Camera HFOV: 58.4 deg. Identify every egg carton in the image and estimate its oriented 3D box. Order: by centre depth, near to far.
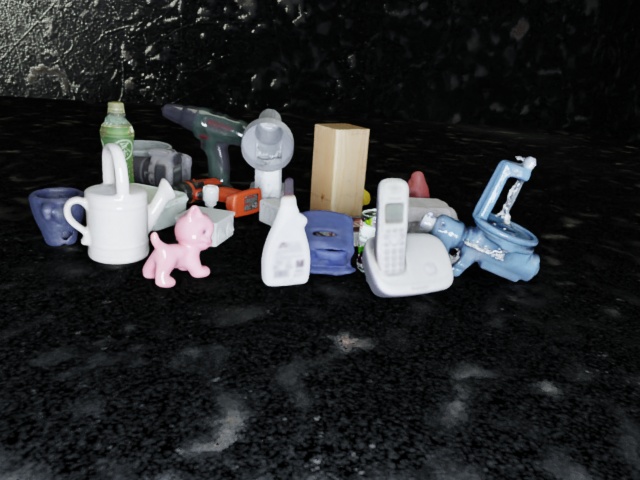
[{"bbox_3d":[0.216,-0.048,1.229,0.150,0.069,0.107,2,19,-8],"label":"egg carton"}]

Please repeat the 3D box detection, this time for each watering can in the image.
[{"bbox_3d":[-0.336,-0.068,0.967,0.100,0.194,0.173,17,23,33],"label":"watering can"}]

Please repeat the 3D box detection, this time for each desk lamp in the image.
[{"bbox_3d":[-0.125,-0.198,1.366,0.118,0.213,0.203,3,19,-5],"label":"desk lamp"}]

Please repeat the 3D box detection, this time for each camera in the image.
[{"bbox_3d":[-0.408,-0.184,1.435,0.136,0.101,0.143,7,19,9],"label":"camera"}]

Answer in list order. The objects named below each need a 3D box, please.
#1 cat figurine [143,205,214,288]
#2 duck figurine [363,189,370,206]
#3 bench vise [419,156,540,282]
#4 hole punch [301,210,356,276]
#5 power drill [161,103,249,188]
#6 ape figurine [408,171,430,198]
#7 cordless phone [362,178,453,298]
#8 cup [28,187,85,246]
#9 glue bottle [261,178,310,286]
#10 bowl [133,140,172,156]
[{"bbox_3d":[-0.217,0.001,0.911,0.067,0.118,0.128,19,24,36],"label":"cat figurine"},{"bbox_3d":[0.089,-0.137,1.433,0.078,0.086,0.104,-4,20,-22],"label":"duck figurine"},{"bbox_3d":[0.285,-0.038,0.981,0.207,0.220,0.121,1,19,-9],"label":"bench vise"},{"bbox_3d":[0.009,0.004,0.996,0.108,0.091,0.101,3,19,-4],"label":"hole punch"},{"bbox_3d":[-0.277,-0.223,1.414,0.229,0.208,0.075,4,19,0],"label":"power drill"},{"bbox_3d":[0.242,-0.127,1.430,0.078,0.092,0.076,-3,20,-22],"label":"ape figurine"},{"bbox_3d":[0.144,-0.006,0.909,0.148,0.185,0.094,-5,21,-24],"label":"cordless phone"},{"bbox_3d":[-0.454,-0.033,0.993,0.092,0.095,0.117,1,19,-11],"label":"cup"},{"bbox_3d":[-0.051,-0.013,0.904,0.078,0.173,0.037,-3,20,-21],"label":"glue bottle"},{"bbox_3d":[-0.493,-0.226,1.580,0.167,0.075,0.167,4,19,-1],"label":"bowl"}]
